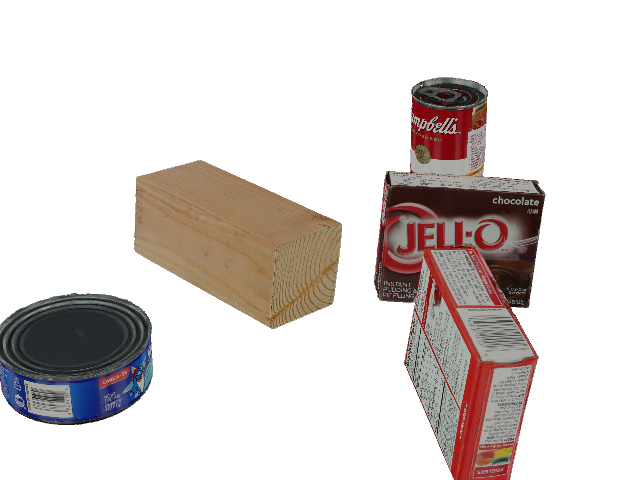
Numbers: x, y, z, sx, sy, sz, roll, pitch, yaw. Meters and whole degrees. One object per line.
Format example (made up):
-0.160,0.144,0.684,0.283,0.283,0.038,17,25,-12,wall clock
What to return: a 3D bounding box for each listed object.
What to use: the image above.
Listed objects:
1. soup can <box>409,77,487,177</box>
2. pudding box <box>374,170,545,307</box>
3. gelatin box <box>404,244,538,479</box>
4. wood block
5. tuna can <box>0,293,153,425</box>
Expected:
0.115,-0.088,0.968,0.068,0.102,0.068,-1,30,0,soup can
0.099,-0.001,0.770,0.113,0.090,0.039,2,24,-3,pudding box
0.068,0.056,0.497,0.030,0.073,0.089,-2,33,-12,gelatin box
-0.087,-0.001,1.067,0.206,0.090,0.090,25,31,37,wood block
-0.137,0.065,0.598,0.086,0.034,0.086,1,28,-1,tuna can
